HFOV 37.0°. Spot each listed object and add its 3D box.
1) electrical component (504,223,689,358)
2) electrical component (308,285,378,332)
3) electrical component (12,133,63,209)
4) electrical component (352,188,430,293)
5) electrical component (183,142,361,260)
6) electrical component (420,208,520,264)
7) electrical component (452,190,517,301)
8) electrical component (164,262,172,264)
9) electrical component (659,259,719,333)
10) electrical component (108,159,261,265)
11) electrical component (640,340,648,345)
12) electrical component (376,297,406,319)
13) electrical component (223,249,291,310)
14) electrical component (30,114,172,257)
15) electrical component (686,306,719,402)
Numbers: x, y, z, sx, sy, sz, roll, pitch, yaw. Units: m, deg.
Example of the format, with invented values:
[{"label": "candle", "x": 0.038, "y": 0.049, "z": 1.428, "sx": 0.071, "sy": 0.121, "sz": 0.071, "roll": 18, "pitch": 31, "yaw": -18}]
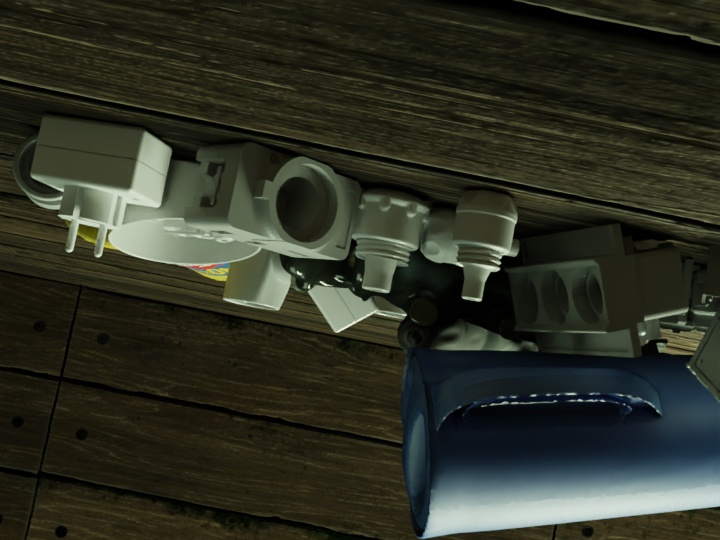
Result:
[{"label": "electrical component", "x": 0.149, "y": 0.012, "z": 0.687, "sx": 0.063, "sy": 0.078, "sz": 0.121, "roll": -10, "pitch": 180, "yaw": -18}, {"label": "electrical component", "x": 0.000, "y": 0.000, "z": 0.842, "sx": 0.047, "sy": 0.077, "sz": 0.065, "roll": 58, "pitch": -172, "yaw": -25}, {"label": "electrical component", "x": -0.203, "y": -0.064, "z": 0.709, "sx": 0.045, "sy": 0.045, "sz": 0.055, "roll": 12, "pitch": 174, "yaw": -10}, {"label": "electrical component", "x": 0.015, "y": -0.018, "z": 0.666, "sx": 0.048, "sy": 0.062, "sz": 0.048, "roll": 11, "pitch": 174, "yaw": 1}, {"label": "electrical component", "x": -0.048, "y": -0.039, "z": 0.636, "sx": 0.089, "sy": 0.050, "sz": 0.056, "roll": 17, "pitch": 172, "yaw": -40}, {"label": "electrical component", "x": 0.071, "y": -0.019, "z": 0.687, "sx": 0.061, "sy": 0.035, "sz": 0.035, "roll": 9, "pitch": 174, "yaw": -8}, {"label": "electrical component", "x": 0.069, "y": -0.013, "z": 0.614, "sx": 0.035, "sy": 0.061, "sz": 0.035, "roll": 11, "pitch": 174, "yaw": 1}, {"label": "electrical component", "x": -0.152, "y": -0.024, "z": 1.015, "sx": 0.065, "sy": 0.044, "sz": 0.044, "roll": 10, "pitch": 176, "yaw": -43}, {"label": "electrical component", "x": 0.232, "y": 0.020, "z": 0.730, "sx": 0.064, "sy": 0.042, "sz": 0.081, "roll": 6, "pitch": 174, "yaw": 14}, {"label": "electrical component", "x": -0.111, "y": -0.037, "z": 0.708, "sx": 0.099, "sy": 0.064, "sz": 0.099, "roll": 11, "pitch": 174, "yaw": 1}, {"label": "electrical component", "x": 0.234, "y": 0.063, "z": 1.019, "sx": 0.096, "sy": 0.061, "sz": 0.061, "roll": 9, "pitch": 174, "yaw": 17}, {"label": "electrical component", "x": 0.036, "y": 0.021, "z": 1.053, "sx": 0.055, "sy": 0.047, "sz": 0.055, "roll": 11, "pitch": 174, "yaw": 1}, {"label": "electrical component", "x": -0.059, "y": -0.009, "z": 0.805, "sx": 0.079, "sy": 0.077, "sz": 0.044, "roll": 7, "pitch": 173, "yaw": 25}, {"label": "electrical component", "x": -0.157, "y": -0.046, "z": 0.641, "sx": 0.066, "sy": 0.076, "sz": 0.047, "roll": 9, "pitch": 174, "yaw": 12}, {"label": "electrical component", "x": 0.261, "y": 0.042, "z": 0.667, "sx": 0.061, "sy": 0.096, "sz": 0.061, "roll": 13, "pitch": -157, "yaw": -21}]
